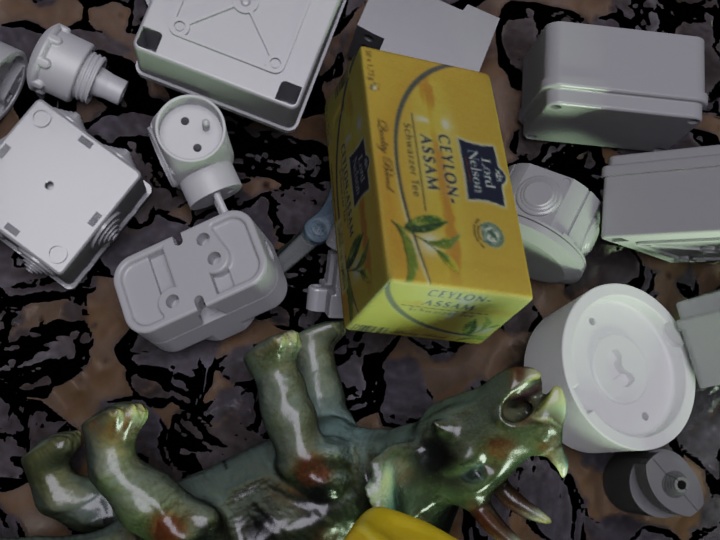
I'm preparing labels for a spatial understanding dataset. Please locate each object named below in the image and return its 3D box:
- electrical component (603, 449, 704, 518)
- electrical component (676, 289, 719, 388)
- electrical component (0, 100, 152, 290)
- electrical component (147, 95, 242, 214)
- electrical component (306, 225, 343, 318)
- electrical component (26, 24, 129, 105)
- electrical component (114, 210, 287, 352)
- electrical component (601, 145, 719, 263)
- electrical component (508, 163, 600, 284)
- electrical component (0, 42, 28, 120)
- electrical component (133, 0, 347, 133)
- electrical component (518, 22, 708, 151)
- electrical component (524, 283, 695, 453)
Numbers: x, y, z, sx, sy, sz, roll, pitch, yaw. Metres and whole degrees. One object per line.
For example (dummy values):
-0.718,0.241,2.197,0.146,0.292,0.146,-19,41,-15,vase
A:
0.191,0.137,0.693,0.043,0.081,0.043,1,80,-7,electrical component
0.271,0.032,0.703,0.113,0.078,0.057,-12,84,-39,electrical component
-0.197,-0.049,0.695,0.100,0.048,0.099,36,79,0,electrical component
-0.101,-0.065,0.695,0.044,0.077,0.079,-24,85,-10,electrical component
0.000,0.000,0.703,0.066,0.048,0.055,3,105,-15,electrical component
-0.186,-0.130,0.713,0.062,0.048,0.048,25,79,-9,electrical component
-0.098,0.010,0.682,0.095,0.059,0.053,-24,67,4,electrical component
0.228,-0.040,0.694,0.109,0.109,0.056,13,79,-48,electrical component
0.118,-0.029,0.714,0.080,0.080,0.051,30,73,-1,electrical component
-0.252,-0.128,0.700,0.047,0.055,0.055,28,78,2,electrical component
-0.072,-0.157,0.674,0.109,0.056,0.108,21,79,-3,electrical component
0.172,-0.123,0.737,0.113,0.078,0.057,5,77,-6,electrical component
0.158,0.069,0.706,0.108,0.060,0.108,9,69,-26,electrical component
